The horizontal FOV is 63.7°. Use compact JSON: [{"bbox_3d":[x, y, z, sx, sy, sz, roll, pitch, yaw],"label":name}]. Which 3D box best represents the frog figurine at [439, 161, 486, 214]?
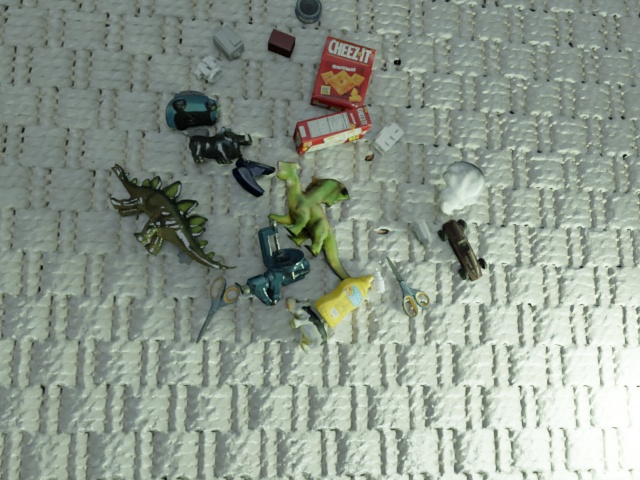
[{"bbox_3d":[0.427,-0.160,1.588,0.161,0.122,0.136,-46,109,-20],"label":"frog figurine"}]

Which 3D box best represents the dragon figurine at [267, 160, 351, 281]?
[{"bbox_3d":[0.005,-0.078,1.545,0.407,0.122,0.245,41,74,-16],"label":"dragon figurine"}]
